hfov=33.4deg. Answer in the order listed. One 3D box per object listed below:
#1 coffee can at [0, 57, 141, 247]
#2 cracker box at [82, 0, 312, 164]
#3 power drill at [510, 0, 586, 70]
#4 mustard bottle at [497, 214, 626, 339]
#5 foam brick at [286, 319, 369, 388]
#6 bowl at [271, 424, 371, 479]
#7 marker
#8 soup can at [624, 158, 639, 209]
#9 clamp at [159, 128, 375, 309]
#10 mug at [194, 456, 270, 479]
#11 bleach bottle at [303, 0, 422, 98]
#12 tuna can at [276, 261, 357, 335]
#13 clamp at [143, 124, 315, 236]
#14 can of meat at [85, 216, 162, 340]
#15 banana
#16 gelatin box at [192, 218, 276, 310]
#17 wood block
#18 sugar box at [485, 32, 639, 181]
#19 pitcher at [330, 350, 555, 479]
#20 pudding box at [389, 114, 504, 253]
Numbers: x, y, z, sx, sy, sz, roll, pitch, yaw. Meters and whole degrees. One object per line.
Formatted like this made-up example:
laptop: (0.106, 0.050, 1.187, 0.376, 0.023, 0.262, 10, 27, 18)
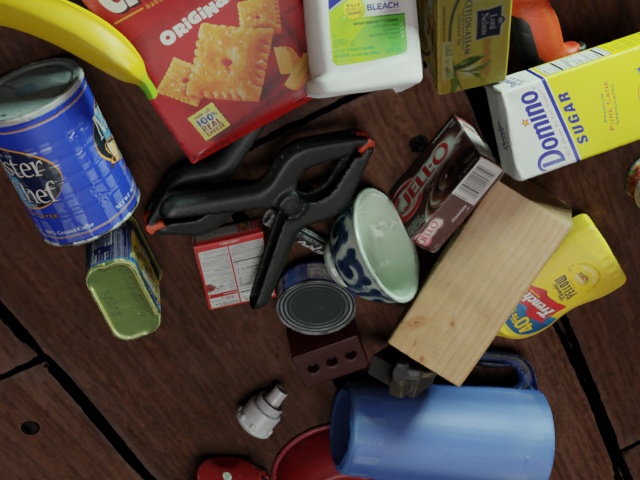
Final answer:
coffee can: (-0.237, -0.079, 0.970, 0.103, 0.103, 0.140, -19, 126, 2)
cracker box: (-0.097, -0.195, 0.937, 0.164, 0.072, 0.213, -27, 124, 7)
power drill: (0.246, -0.192, 1.018, 0.184, 0.057, 0.187, -19, 125, -2)
mustard bottle: (0.235, 0.057, 1.185, 0.192, 0.058, 0.096, -32, 122, 11)
foam brick: (0.009, 0.120, 1.187, 0.078, 0.051, 0.053, -20, 126, 2)
bowl: (0.023, 0.301, 1.312, 0.162, 0.055, 0.162, -5, 125, -8)
marker: (-0.007, 0.001, 1.122, 0.121, 0.020, 0.020, 29, 114, -27)
soup can: (0.372, -0.041, 1.118, 0.068, 0.102, 0.068, -6, 125, -8)
clamp: (-0.031, -0.030, 1.048, 0.210, 0.036, 0.164, -32, 127, 0)
mug: (-0.105, 0.311, 1.280, 0.117, 0.093, 0.081, -13, 127, -41)
bleach bottle: (0.023, -0.250, 0.888, 0.102, 0.068, 0.251, -10, 100, -9)
tuna can: (-0.004, 0.062, 1.144, 0.086, 0.033, 0.086, -1, 135, -1)
clamp: (-0.091, -0.048, 1.061, 0.171, 0.039, 0.120, -32, 120, 10)
can of meat: (-0.196, 0.037, 1.069, 0.057, 0.084, 0.102, -19, 126, 2)
banana: (-0.226, -0.176, 0.893, 0.198, 0.037, 0.070, 27, 142, 2)
gelatin box: (-0.090, 0.026, 1.116, 0.073, 0.030, 0.089, -13, 127, -4)
wood block: (0.166, 0.036, 1.107, 0.090, 0.090, 0.206, 32, 108, 2)
sugar box: (0.248, -0.127, 0.991, 0.176, 0.048, 0.093, -21, 115, -8)
pitcher: (0.141, 0.217, 1.245, 0.242, 0.149, 0.145, 7, 137, -12)
pudding box: (0.124, -0.057, 1.066, 0.039, 0.090, 0.114, 29, 113, -29)
